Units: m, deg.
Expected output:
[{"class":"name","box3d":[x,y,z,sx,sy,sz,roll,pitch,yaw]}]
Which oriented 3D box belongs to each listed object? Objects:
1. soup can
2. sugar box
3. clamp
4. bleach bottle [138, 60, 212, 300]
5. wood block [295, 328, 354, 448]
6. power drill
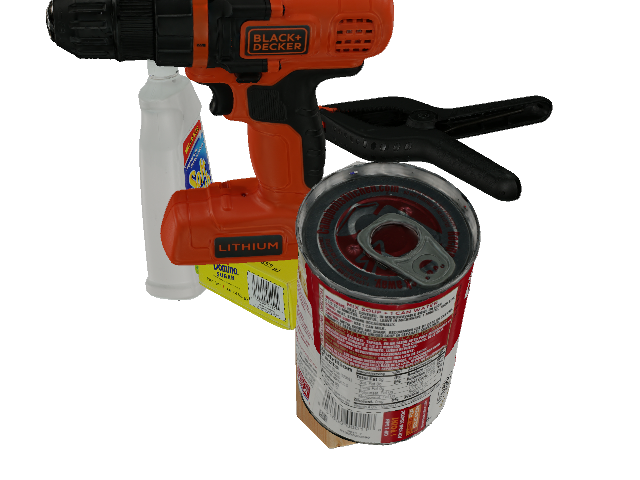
[{"class":"soup can","box3d":[0.024,0.028,0.427,0.068,0.068,0.102,0,-41,-1]},{"class":"sugar box","box3d":[0.005,-0.002,0.784,0.093,0.048,0.175,25,41,35]},{"class":"clamp","box3d":[0.100,-0.099,0.951,0.210,0.036,0.164,13,36,23]},{"class":"bleach bottle","box3d":[-0.155,-0.070,1.129,0.068,0.251,0.102,5,27,21]},{"class":"wood block","box3d":[0.030,0.093,1.090,0.090,0.206,0.091,-7,17,-23]},{"class":"power drill","box3d":[-0.057,-0.069,0.614,0.184,0.188,0.057,-2,45,-8]}]
